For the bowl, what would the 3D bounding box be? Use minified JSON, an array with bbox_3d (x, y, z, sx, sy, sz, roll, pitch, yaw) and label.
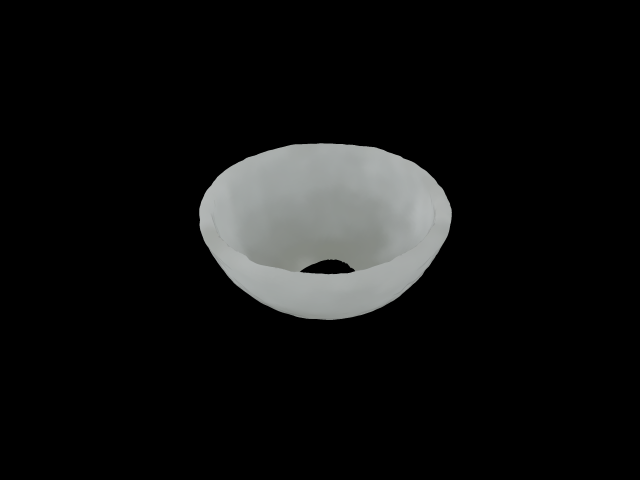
[{"bbox_3d":[0.004,0.001,0.400,0.167,0.075,0.167,0,38,0],"label":"bowl"}]
